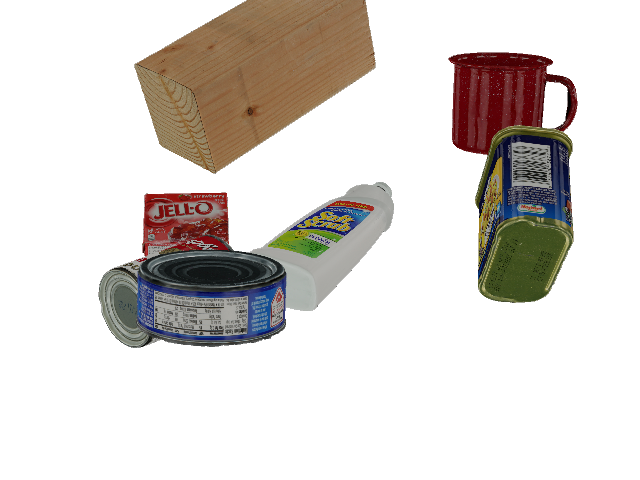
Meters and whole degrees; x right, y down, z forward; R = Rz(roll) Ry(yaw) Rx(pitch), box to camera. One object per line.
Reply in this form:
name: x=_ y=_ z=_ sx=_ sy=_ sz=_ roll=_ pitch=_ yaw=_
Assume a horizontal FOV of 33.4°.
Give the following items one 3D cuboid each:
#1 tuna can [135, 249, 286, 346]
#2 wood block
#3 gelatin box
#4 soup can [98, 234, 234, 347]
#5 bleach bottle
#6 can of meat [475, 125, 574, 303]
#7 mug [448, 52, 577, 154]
tuna can: x=-0.062 y=0.031 z=0.607 sx=0.086 sy=0.034 sz=0.086 roll=2 pitch=13 yaw=-1
wood block: x=-0.055 y=-0.162 z=0.993 sx=0.205 sy=0.091 sz=0.090 roll=-36 pitch=44 yaw=-27
gelatin box: x=-0.141 y=-0.016 z=1.122 sx=0.089 sy=0.073 sz=0.030 roll=0 pitch=-43 yaw=-6
soup can: x=-0.121 y=0.041 z=0.872 sx=0.069 sy=0.068 sz=0.102 roll=0 pitch=15 yaw=42
bleach bottle: x=0.014 y=-0.008 z=1.325 sx=0.103 sy=0.068 sz=0.250 roll=15 pitch=36 yaw=25
can of meat: x=0.143 y=-0.016 z=0.754 sx=0.057 sy=0.084 sz=0.102 roll=7 pitch=-36 yaw=1
mug: x=0.174 y=-0.124 z=0.972 sx=0.117 sy=0.081 sz=0.093 roll=4 pitch=18 yaw=13
